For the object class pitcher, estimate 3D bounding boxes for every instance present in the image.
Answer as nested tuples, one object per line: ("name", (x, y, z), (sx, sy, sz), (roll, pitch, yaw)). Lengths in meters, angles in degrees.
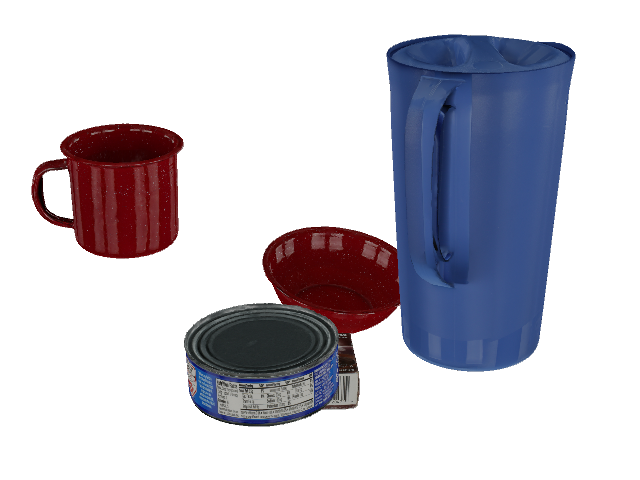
("pitcher", (0.110, -0.025, 0.794), (0.149, 0.243, 0.145), (-8, 22, -15))

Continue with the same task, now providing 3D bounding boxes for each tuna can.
("tuna can", (-0.032, 0.068, 0.595), (0.086, 0.034, 0.086), (-1, 22, 0))

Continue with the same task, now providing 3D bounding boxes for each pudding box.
("pudding box", (-0.025, 0.113, 0.936), (0.113, 0.039, 0.090), (1, 18, -4))

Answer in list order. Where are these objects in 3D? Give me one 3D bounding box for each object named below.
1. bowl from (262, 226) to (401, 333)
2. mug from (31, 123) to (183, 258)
("bowl", (0.017, 0.050, 1.121), (0.162, 0.055, 0.162), (6, 32, -4))
("mug", (-0.164, -0.037, 0.829), (0.117, 0.081, 0.093), (-4, 25, -12))
